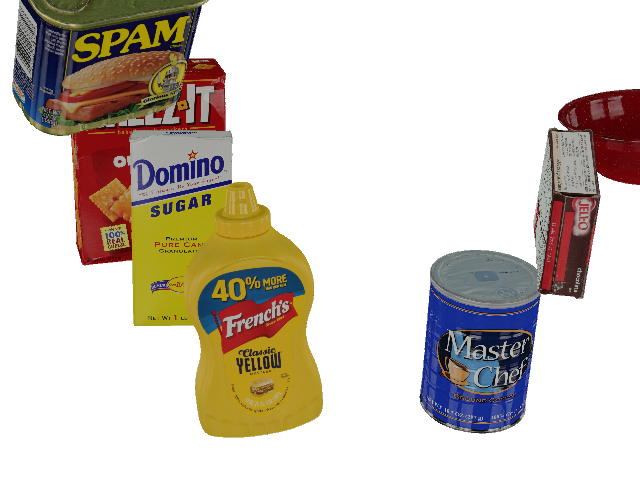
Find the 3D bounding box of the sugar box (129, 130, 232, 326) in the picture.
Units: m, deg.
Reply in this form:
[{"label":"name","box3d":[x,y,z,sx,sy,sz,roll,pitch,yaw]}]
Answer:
[{"label":"sugar box","box3d":[-0.126,-0.011,0.976,0.093,0.176,0.048,-1,15,-6]}]

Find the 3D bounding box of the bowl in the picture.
[{"label":"bowl","box3d":[0.299,-0.092,0.974,0.162,0.055,0.162,-4,24,2]}]

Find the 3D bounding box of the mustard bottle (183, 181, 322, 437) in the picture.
[{"label":"mustard bottle","box3d":[-0.052,0.050,0.793,0.096,0.192,0.058,-7,21,-8]}]

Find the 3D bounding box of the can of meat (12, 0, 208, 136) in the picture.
[{"label":"can of meat","box3d":[-0.119,-0.111,0.594,0.101,0.057,0.084,-19,-31,-33]}]

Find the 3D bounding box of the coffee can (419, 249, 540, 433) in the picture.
[{"label":"coffee can","box3d":[0.149,0.093,1.001,0.103,0.140,0.103,1,26,-1]}]

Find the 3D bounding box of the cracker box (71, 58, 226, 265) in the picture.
[{"label":"cracker box","box3d":[-0.189,-0.086,1.174,0.164,0.214,0.072,-5,26,-18]}]

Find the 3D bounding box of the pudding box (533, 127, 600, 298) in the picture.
[{"label":"pudding box","box3d":[0.189,-0.023,0.821,0.039,0.090,0.113,5,32,5]}]
